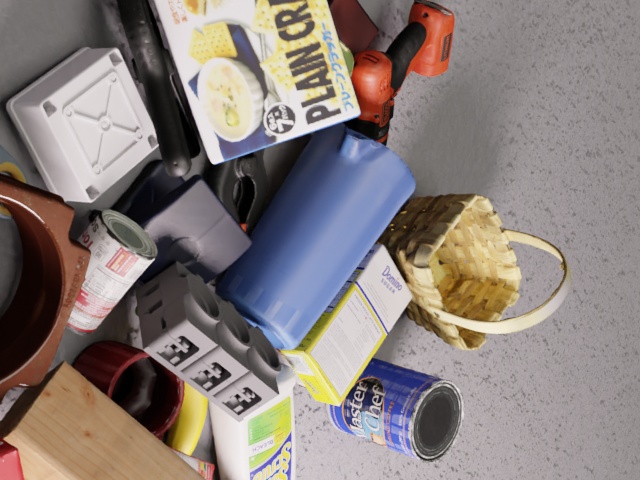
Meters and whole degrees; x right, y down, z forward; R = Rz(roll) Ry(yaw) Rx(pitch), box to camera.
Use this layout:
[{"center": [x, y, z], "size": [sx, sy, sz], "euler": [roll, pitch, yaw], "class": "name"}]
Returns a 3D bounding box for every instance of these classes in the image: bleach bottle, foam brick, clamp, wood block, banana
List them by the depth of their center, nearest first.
[{"center": [-0.197, 0.221, 0.977], "size": [0.206, 0.091, 0.090], "euler": [43, 44, -13], "class": "wood block"}, {"center": [-0.157, -0.162, 1.028], "size": [0.036, 0.164, 0.210], "euler": [-17, 94, -1], "class": "clamp"}, {"center": [-0.150, 0.150, 1.138], "size": [0.069, 0.037, 0.198], "euler": [-16, 109, -23], "class": "banana"}, {"center": [-0.081, -0.088, 1.154], "size": [0.120, 0.039, 0.171], "euler": [-14, 112, -37], "class": "clamp"}, {"center": [0.018, -0.246, 1.209], "size": [0.078, 0.053, 0.051], "euler": [46, 66, -39], "class": "foam brick"}, {"center": [-0.066, 0.271, 1.228], "size": [0.102, 0.068, 0.251], "euler": [-23, 116, -38], "class": "bleach bottle"}]

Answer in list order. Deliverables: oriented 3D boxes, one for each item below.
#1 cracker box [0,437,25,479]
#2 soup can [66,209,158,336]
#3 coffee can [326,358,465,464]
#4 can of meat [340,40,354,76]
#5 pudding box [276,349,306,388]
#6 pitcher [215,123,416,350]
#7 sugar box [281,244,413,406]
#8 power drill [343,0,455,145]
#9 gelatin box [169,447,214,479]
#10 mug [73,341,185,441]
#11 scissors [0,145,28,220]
[{"center": [-0.305, 0.260, 0.912], "size": [0.071, 0.164, 0.214], "euler": [-19, 111, -39], "class": "cracker box"}, {"center": [-0.208, 0.030, 0.998], "size": [0.102, 0.069, 0.068], "euler": [-48, 136, 13], "class": "soup can"}, {"center": [0.092, 0.206, 1.315], "size": [0.102, 0.141, 0.103], "euler": [-11, 106, -43], "class": "coffee can"}, {"center": [-0.024, -0.201, 1.153], "size": [0.102, 0.084, 0.057], "euler": [34, 74, -43], "class": "can of meat"}, {"center": [0.000, 0.110, 1.276], "size": [0.113, 0.039, 0.090], "euler": [-50, 127, -29], "class": "pudding box"}, {"center": [-0.008, 0.001, 1.193], "size": [0.149, 0.145, 0.242], "euler": [44, 71, -28], "class": "pitcher"}, {"center": [0.034, 0.096, 1.248], "size": [0.176, 0.048, 0.093], "euler": [-54, 129, -31], "class": "sugar box"}, {"center": [0.091, -0.183, 1.267], "size": [0.187, 0.057, 0.184], "euler": [-53, 159, -33], "class": "power drill"}, {"center": [-0.166, 0.242, 1.102], "size": [0.073, 0.089, 0.030], "euler": [34, 46, -43], "class": "gelatin box"}, {"center": [-0.191, 0.156, 1.062], "size": [0.093, 0.082, 0.117], "euler": [-40, 124, -32], "class": "mug"}, {"center": [-0.291, -0.103, 0.954], "size": [0.096, 0.016, 0.202], "euler": [15, 88, -47], "class": "scissors"}]
